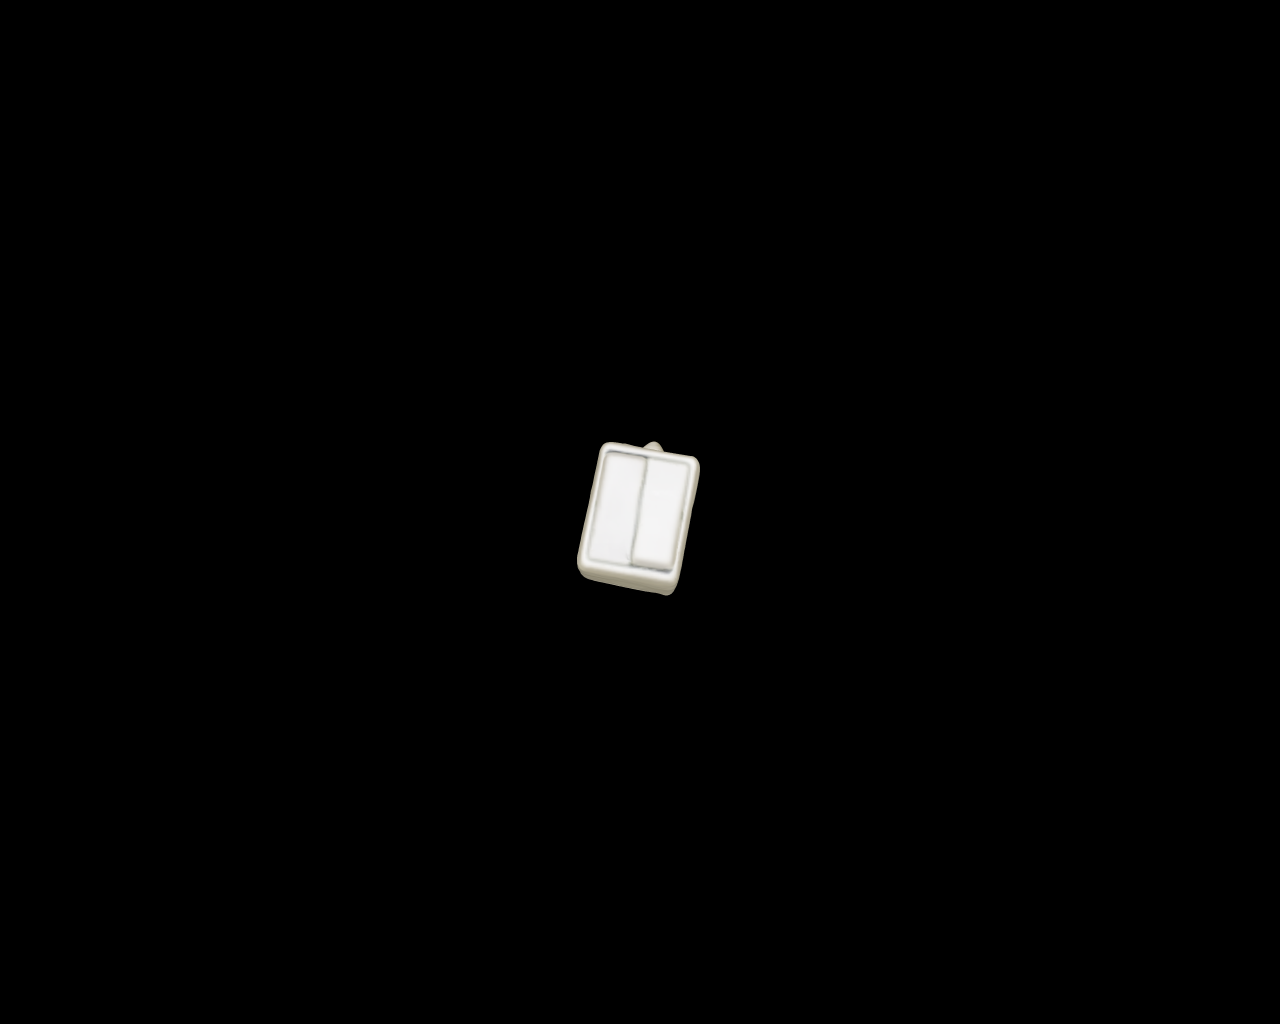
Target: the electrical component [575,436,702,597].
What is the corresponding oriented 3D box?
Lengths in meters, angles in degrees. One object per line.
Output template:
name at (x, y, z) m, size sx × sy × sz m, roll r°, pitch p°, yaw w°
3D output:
electrical component at (0.001, -0.003, 0.650) m, size 0.062 × 0.096 × 0.061 m, roll 11°, pitch -11°, yaw 2°
